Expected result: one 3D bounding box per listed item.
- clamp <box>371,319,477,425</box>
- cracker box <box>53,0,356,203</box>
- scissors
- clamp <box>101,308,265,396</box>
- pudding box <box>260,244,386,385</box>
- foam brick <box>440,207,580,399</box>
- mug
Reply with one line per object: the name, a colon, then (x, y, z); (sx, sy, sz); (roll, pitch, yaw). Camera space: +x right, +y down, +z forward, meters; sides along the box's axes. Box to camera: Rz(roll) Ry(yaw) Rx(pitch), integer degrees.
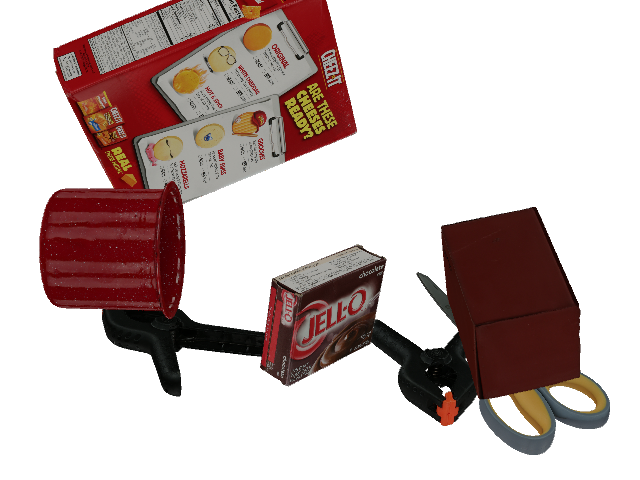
clamp: (0.123, 0.124, 1.070); (0.120, 0.039, 0.171); (-9, 29, -9)
cracker box: (-0.091, -0.123, 0.884); (0.213, 0.072, 0.164); (-23, -38, -5)
scissors: (0.136, 0.078, 0.758); (0.096, 0.016, 0.202); (-1, 32, -9)
clamp: (-0.164, 0.103, 1.119); (0.210, 0.036, 0.164); (17, 19, 29)
pudding box: (0.003, 0.061, 0.908); (0.039, 0.090, 0.113); (29, 34, 31)
foam brick: (0.093, 0.030, 0.530); (0.051, 0.053, 0.078); (-10, 40, 1)
mug: (-0.139, 0.006, 0.734); (0.081, 0.093, 0.117); (1, 0, 3)
